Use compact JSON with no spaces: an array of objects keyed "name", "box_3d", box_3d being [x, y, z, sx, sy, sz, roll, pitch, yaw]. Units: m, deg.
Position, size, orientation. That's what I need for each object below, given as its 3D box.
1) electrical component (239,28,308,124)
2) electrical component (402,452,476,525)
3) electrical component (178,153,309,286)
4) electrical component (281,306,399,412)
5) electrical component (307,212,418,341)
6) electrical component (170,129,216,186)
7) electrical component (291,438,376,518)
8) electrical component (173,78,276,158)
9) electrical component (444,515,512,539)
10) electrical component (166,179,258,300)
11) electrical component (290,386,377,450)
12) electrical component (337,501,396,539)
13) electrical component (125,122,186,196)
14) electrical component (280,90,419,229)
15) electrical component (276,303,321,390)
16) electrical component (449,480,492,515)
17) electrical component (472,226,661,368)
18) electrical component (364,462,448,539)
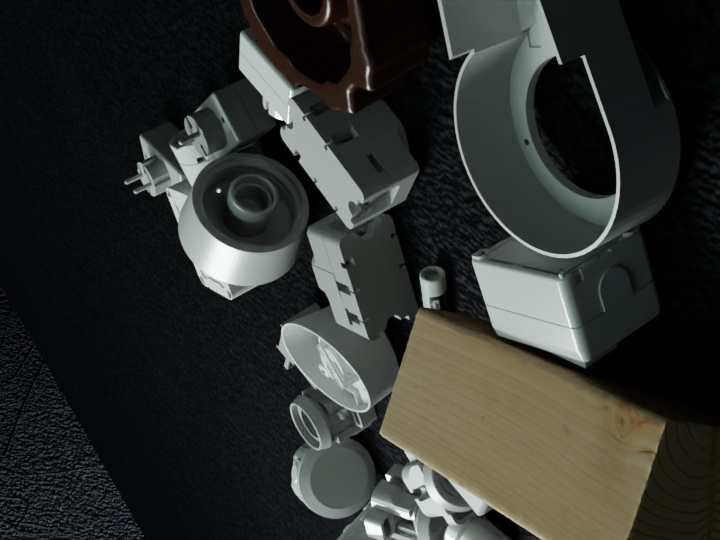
[{"name":"electrical component","box_3d":[-0.052,-0.136,0.788,0.065,0.047,0.076,50,154,22]},{"name":"electrical component","box_3d":[0.072,0.166,0.865,0.078,0.058,0.057,59,159,5]},{"name":"electrical component","box_3d":[-0.094,-0.048,0.901,0.108,0.108,0.060,54,149,16]},{"name":"electrical component","box_3d":[-0.015,0.075,0.925,0.099,0.064,0.099,43,150,34]},{"name":"electrical component","box_3d":[0.000,0.000,0.832,0.056,0.050,0.089,23,136,54]},{"name":"electrical component","box_3d":[-0.140,-0.105,0.987,0.055,0.055,0.047,24,141,53]},{"name":"electrical component","box_3d":[-0.029,0.206,1.081,0.080,0.080,0.051,64,161,-6]},{"name":"electrical component","box_3d":[-0.122,-0.120,0.906,0.047,0.077,0.066,62,156,-4]},{"name":"electrical component","box_3d":[0.100,0.225,0.899,0.046,0.040,0.040,35,146,34]},{"name":"electrical component","box_3d":[-0.131,-0.038,1.039,0.078,0.057,0.113,22,136,54]},{"name":"electrical component","box_3d":[-0.030,0.136,1.031,0.078,0.057,0.058,20,134,56]},{"name":"electrical component","box_3d":[0.012,0.259,1.037,0.048,0.100,0.099,44,153,6]},{"name":"electrical component","box_3d":[-0.199,-0.098,1.081,0.083,0.076,0.047,42,150,36]},{"name":"electrical component","box_3d":[-0.005,-0.084,0.742,0.089,0.056,0.050,54,155,15]},{"name":"electrical component","box_3d":[-0.041,0.074,1.005,0.063,0.042,0.081,49,154,18]},{"name":"electrical component","box_3d":[0.092,0.125,0.774,0.096,0.062,0.061,49,153,25]},{"name":"electrical component","box_3d":[0.113,0.010,0.609,0.096,0.062,0.061,16,130,58]},{"name":"electrical component","box_3d":[0.049,0.207,0.941,0.057,0.078,0.058,11,129,33]}]
